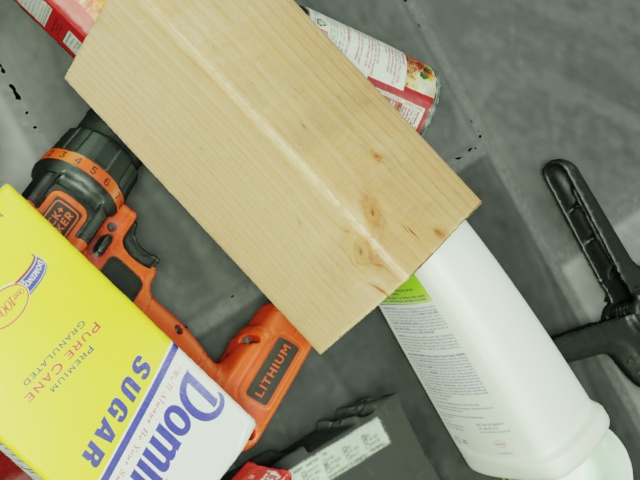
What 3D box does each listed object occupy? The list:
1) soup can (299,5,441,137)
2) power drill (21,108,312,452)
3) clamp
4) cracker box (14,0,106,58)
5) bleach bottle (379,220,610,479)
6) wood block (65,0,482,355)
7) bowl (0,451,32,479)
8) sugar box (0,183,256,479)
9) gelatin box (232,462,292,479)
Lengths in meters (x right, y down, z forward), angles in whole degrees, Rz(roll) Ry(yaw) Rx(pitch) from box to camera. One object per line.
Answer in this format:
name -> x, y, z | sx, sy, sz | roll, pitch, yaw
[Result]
soup can -> 0.017, -0.100, 0.684 | 0.102, 0.069, 0.068 | 21, 70, -23
power drill -> -0.091, 0.021, 0.610 | 0.187, 0.057, 0.184 | 38, 61, -14
clamp -> 0.219, 0.060, 0.776 | 0.209, 0.036, 0.164 | 34, 66, -19
cracker box -> -0.155, -0.234, 0.609 | 0.213, 0.072, 0.164 | 45, 74, -13
bleach bottle -> 0.076, 0.030, 0.660 | 0.068, 0.103, 0.251 | -38, 104, -31
wood block -> -0.026, -0.055, 0.577 | 0.206, 0.091, 0.090 | 47, 45, 2
bowl -> -0.136, 0.163, 0.553 | 0.161, 0.055, 0.162 | 6, 76, -27
sugar box -> -0.122, 0.068, 0.521 | 0.176, 0.048, 0.093 | 44, 66, -11
gelatin box -> -0.040, 0.171, 0.549 | 0.073, 0.030, 0.089 | -35, 129, -60
